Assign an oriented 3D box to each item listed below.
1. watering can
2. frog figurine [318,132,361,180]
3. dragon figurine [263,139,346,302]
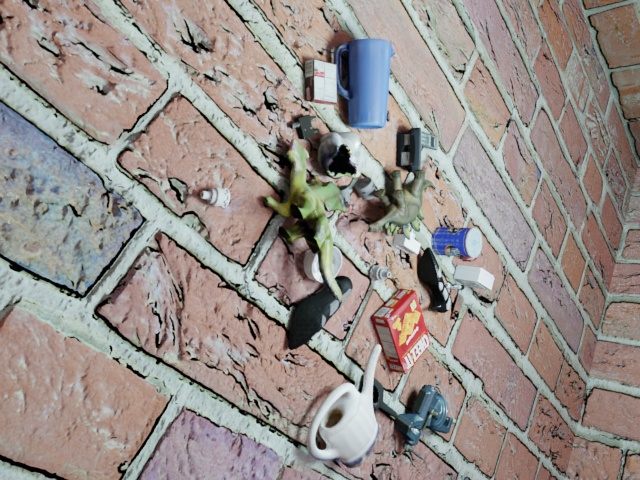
[{"bbox_3d":[0.103,0.481,1.447,0.353,0.104,0.221,-44,119,-27],"label":"watering can"},{"bbox_3d":[0.054,-0.248,1.433,0.136,0.121,0.163,40,28,-28],"label":"frog figurine"},{"bbox_3d":[0.004,-0.068,1.341,0.247,0.121,0.407,-41,107,-43],"label":"dragon figurine"}]
